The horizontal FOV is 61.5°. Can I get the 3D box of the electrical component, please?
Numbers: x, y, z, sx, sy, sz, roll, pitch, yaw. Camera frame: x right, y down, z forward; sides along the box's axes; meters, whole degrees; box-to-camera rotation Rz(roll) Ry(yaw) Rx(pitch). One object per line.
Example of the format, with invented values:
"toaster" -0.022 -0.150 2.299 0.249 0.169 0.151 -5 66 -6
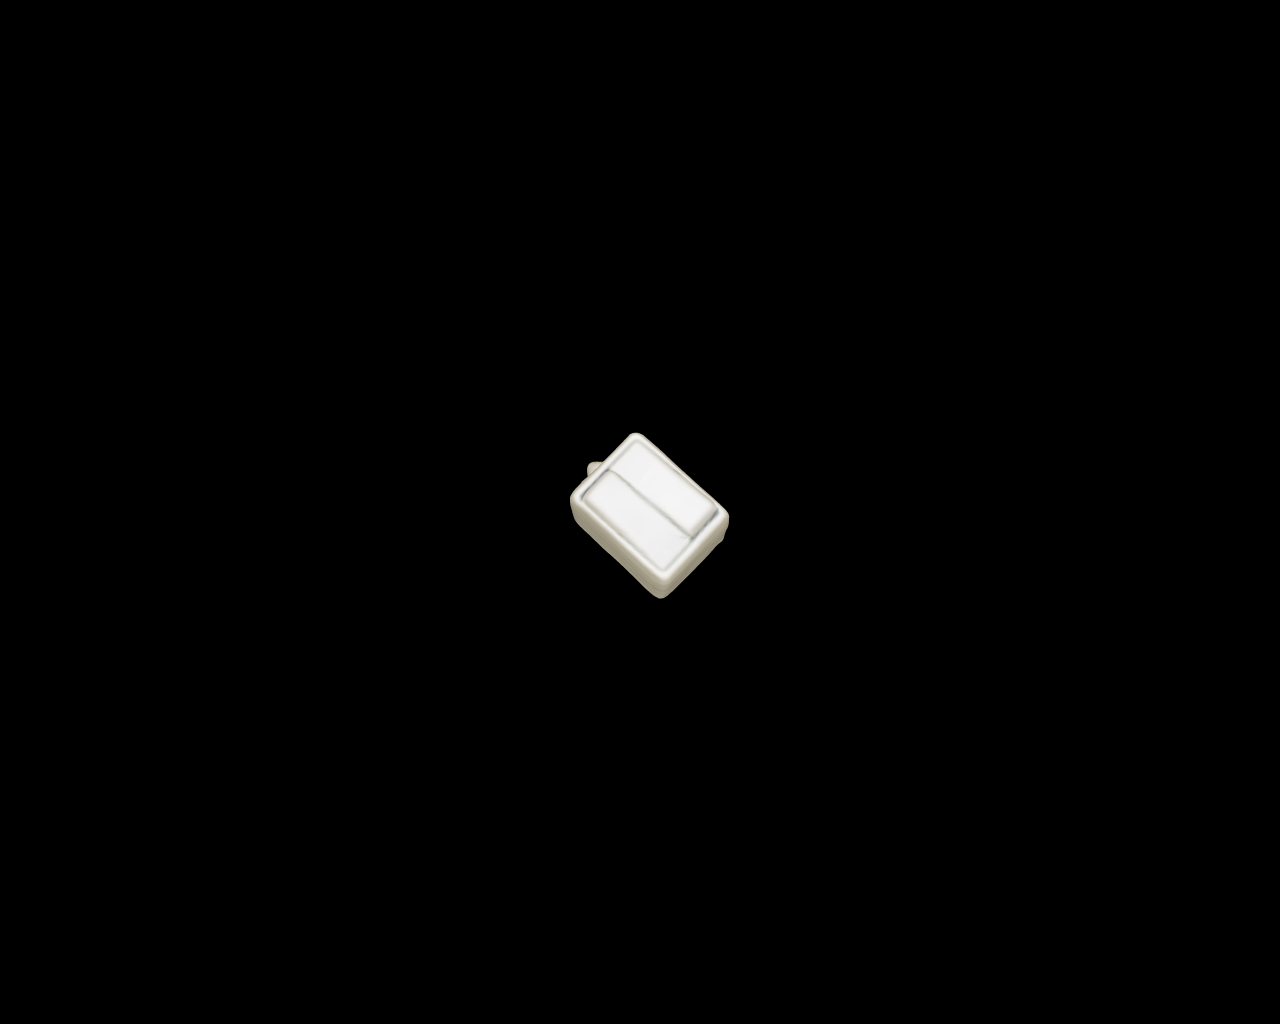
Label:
"electrical component" 0.001 -0.003 0.650 0.096 0.062 0.061 43 -12 11
